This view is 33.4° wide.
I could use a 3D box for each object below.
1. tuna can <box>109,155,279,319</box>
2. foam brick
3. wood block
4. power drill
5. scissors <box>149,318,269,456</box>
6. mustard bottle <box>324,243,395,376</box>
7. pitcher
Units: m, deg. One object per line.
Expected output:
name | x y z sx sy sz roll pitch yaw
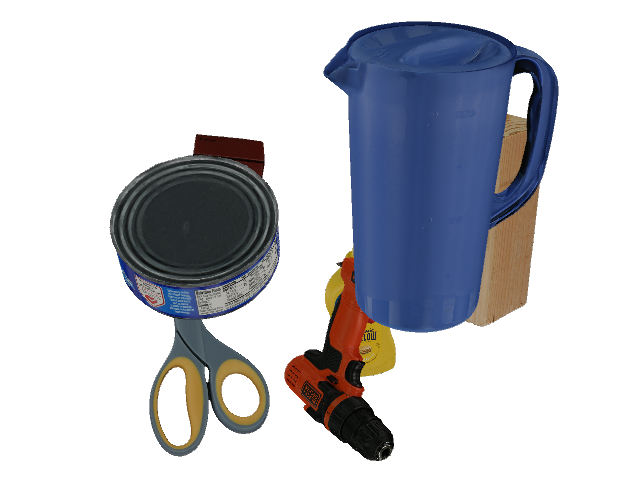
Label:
tuna can | -0.064 -0.002 0.553 0.086 0.086 0.034 0 -38 2
foam brick | -0.102 -0.080 1.169 0.078 0.051 0.053 6 29 -6
wood block | 0.171 -0.027 1.137 0.090 0.206 0.090 20 27 38
power drill | 0.045 0.127 1.181 0.057 0.188 0.185 13 16 -41
scissors | -0.081 0.060 0.795 0.096 0.201 0.016 5 -19 -4
mustard bottle | 0.054 0.089 1.445 0.096 0.192 0.058 -4 22 -9
pitcher | 0.095 -0.051 0.881 0.149 0.243 0.144 18 33 31
